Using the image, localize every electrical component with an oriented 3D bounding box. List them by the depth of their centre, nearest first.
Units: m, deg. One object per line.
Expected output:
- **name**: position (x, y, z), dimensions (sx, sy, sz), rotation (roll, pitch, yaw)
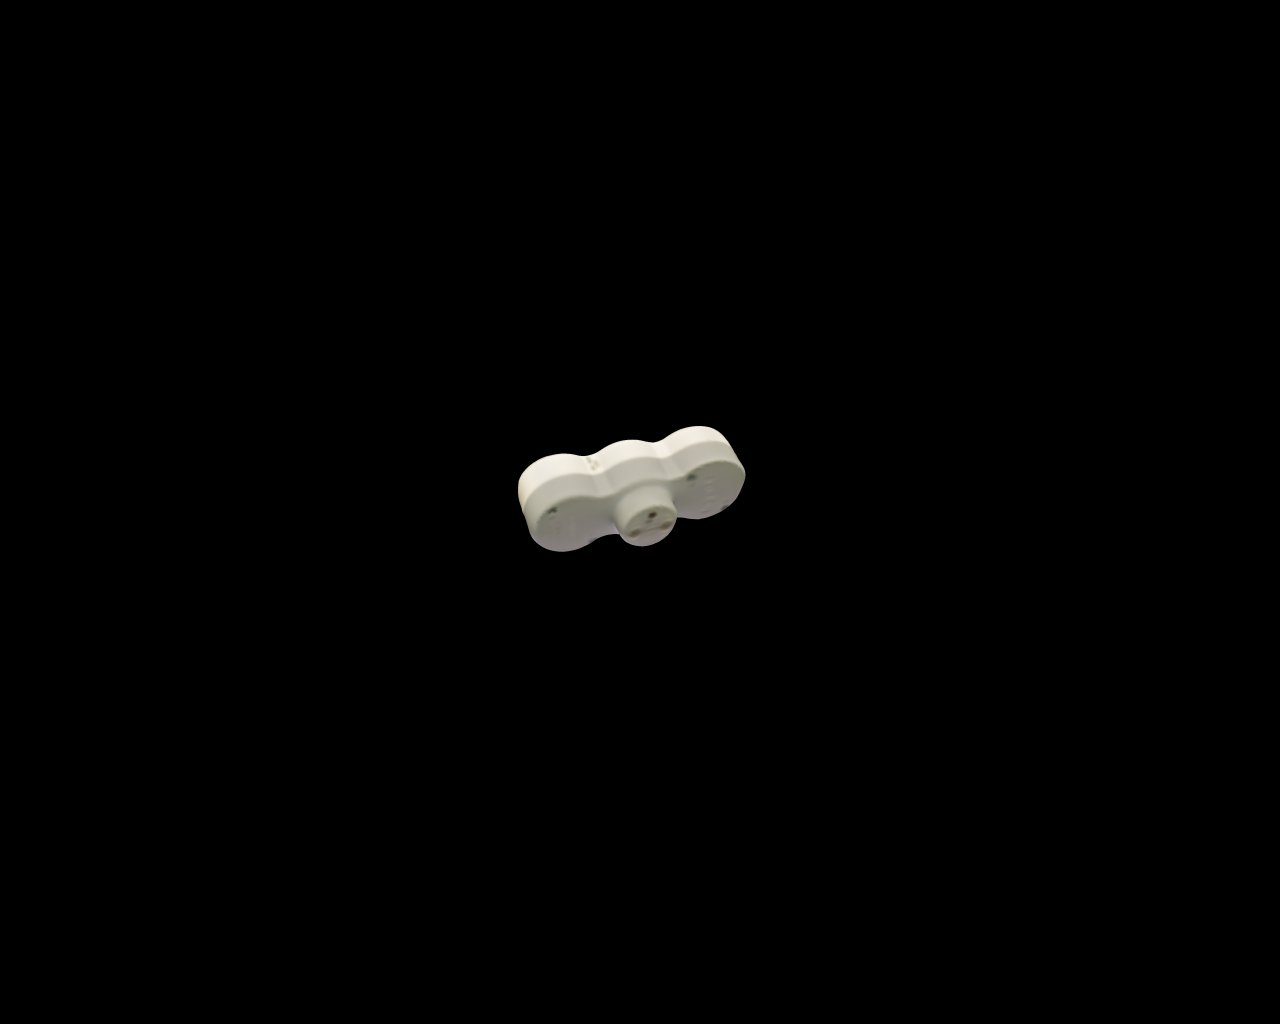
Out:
- **electrical component**: position (0.001, -0.003, 0.650), dimensions (0.138, 0.052, 0.074), rotation (-13, 47, -12)
